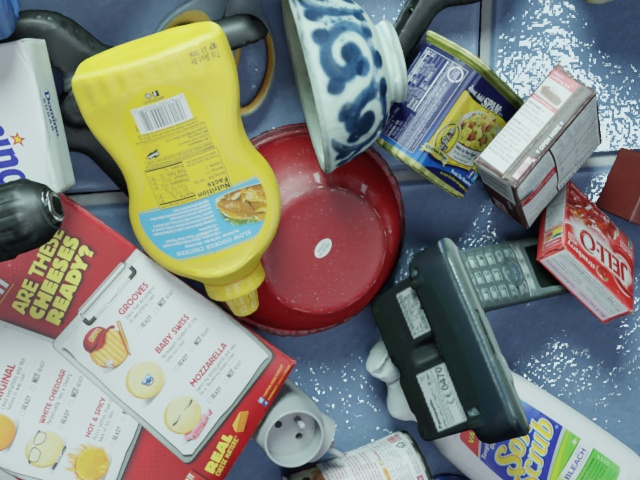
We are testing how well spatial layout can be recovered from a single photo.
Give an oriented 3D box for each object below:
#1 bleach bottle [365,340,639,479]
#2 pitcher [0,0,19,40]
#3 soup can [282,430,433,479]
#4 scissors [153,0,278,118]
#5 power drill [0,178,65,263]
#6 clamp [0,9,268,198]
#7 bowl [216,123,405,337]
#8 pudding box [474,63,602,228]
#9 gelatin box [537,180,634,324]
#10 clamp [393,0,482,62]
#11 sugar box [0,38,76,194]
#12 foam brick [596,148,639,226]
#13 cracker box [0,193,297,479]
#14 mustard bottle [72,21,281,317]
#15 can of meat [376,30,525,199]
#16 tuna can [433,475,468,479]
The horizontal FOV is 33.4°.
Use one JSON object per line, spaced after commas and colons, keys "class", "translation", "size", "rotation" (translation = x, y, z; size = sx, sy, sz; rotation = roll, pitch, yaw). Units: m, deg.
{"class": "bleach bottle", "translation": [0.137, 0.154, 0.844], "size": [0.250, 0.068, 0.102], "rotation": [32, 92, -21]}
{"class": "pitcher", "translation": [-0.293, -0.153, 0.562], "size": [0.242, 0.145, 0.149], "rotation": [-11, 140, -9]}
{"class": "soup can", "translation": [0.030, 0.194, 0.816], "size": [0.102, 0.069, 0.068], "rotation": [-19, 110, -13]}
{"class": "scissors", "translation": [-0.065, -0.181, 0.704], "size": [0.096, 0.016, 0.202], "rotation": [-3, 106, -17]}
{"class": "power drill", "translation": [-0.251, -0.030, 0.550], "size": [0.184, 0.057, 0.187], "rotation": [-18, 140, 11]}
{"class": "clamp", "translation": [-0.144, -0.099, 0.684], "size": [0.209, 0.036, 0.165], "rotation": [21, 108, -18]}
{"class": "bowl", "translation": [-0.005, 0.001, 0.756], "size": [0.162, 0.055, 0.162], "rotation": [-5, 106, -17]}
{"class": "pudding box", "translation": [0.159, -0.064, 0.767], "size": [0.039, 0.113, 0.090], "rotation": [40, 90, 20]}
{"class": "gelatin box", "translation": [0.206, 0.009, 0.817], "size": [0.089, 0.073, 0.030], "rotation": [40, 133, -24]}
{"class": "clamp", "translation": [0.070, -0.197, 0.732], "size": [0.171, 0.039, 0.120], "rotation": [-38, 118, -1]}
{"class": "sugar box", "translation": [-0.243, -0.060, 0.633], "size": [0.176, 0.048, 0.093], "rotation": [-10, 100, 6]}
{"class": "foam brick", "translation": [0.268, -0.033, 0.837], "size": [0.078, 0.051, 0.053], "rotation": [18, 100, -22]}
{"class": "cracker box", "translation": [-0.146, 0.090, 0.710], "size": [0.213, 0.072, 0.164], "rotation": [38, 75, -23]}
{"class": "mustard bottle", "translation": [-0.077, -0.034, 0.673], "size": [0.096, 0.058, 0.191], "rotation": [-17, 116, 3]}
{"class": "can of meat", "translation": [0.089, -0.084, 0.746], "size": [0.084, 0.058, 0.102], "rotation": [-56, 143, 6]}
{"class": "tuna can", "translation": [0.103, 0.236, 0.871], "size": [0.086, 0.034, 0.086], "rotation": [-5, 107, -17]}
